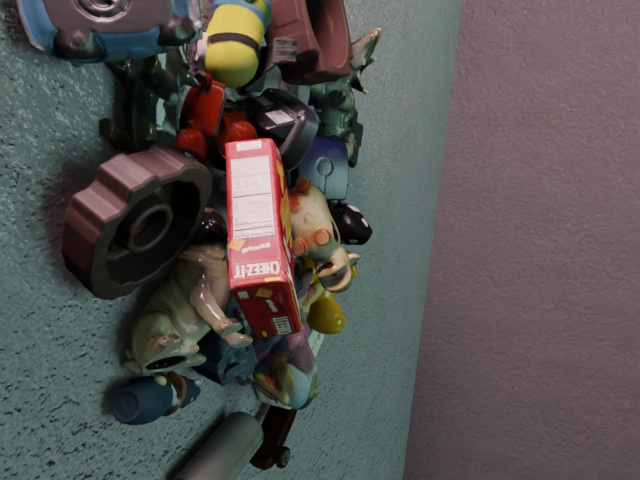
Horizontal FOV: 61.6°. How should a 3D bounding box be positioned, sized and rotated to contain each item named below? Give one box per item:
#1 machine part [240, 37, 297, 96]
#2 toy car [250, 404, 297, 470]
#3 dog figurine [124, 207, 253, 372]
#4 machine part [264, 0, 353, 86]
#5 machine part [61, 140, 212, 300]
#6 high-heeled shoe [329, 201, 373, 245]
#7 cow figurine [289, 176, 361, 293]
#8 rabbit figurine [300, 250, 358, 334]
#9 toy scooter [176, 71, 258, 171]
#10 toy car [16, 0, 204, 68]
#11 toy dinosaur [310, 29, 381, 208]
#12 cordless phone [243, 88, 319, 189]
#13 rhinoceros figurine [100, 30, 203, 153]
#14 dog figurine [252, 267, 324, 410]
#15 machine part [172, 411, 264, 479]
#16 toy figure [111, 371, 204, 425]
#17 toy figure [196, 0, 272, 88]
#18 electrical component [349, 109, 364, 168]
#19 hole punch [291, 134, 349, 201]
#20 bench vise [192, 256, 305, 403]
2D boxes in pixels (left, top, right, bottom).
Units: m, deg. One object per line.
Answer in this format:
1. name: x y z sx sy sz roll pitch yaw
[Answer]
1. machine part: -0.082 -0.264 0.804 0.039 0.139 0.084 19 80 -31
2. toy car: -0.078 0.350 1.048 0.202 0.089 0.053 -64 151 -44
3. dog figurine: -0.187 0.061 0.702 0.121 0.172 0.190 105 -34 -61
4. machine part: -0.024 -0.369 0.910 0.201 0.087 0.200 -30 110 -62
5. machine part: -0.197 -0.020 0.586 0.179 0.056 0.179 -50 164 -21
6. high-heeled shoe: 0.071 -0.017 1.047 0.086 0.145 0.248 -61 153 1
7. cow figurine: -0.002 -0.003 0.895 0.195 0.085 0.127 67 17 11
8. rabbit figurine: -0.006 0.104 1.063 0.121 0.162 0.173 36 41 -68
9. toy scooter: -0.141 -0.158 0.736 0.184 0.075 0.135 -22 124 -63
10. toy car: -0.200 -0.227 0.520 0.103 0.162 0.109 -155 -123 -66
11. toy dinosaur: 0.032 -0.233 1.121 0.192 0.131 0.404 -32 133 -63
12. cordless phone: -0.060 -0.139 0.876 0.089 0.147 0.184 -25 135 -20
13. rhinoceros figurine: -0.186 -0.183 0.622 0.112 0.073 0.190 13 85 -67
14. dog figurine: -0.044 0.161 0.948 0.219 0.192 0.108 -57 147 -8
15. machine part: -0.161 0.352 0.853 0.243 0.079 0.079 -41 134 -60
16. toy figure: -0.209 0.203 0.708 0.058 0.064 0.154 62 10 14
17. toy figure: -0.113 -0.296 0.751 0.082 0.089 0.180 52 51 -51
18. electrical component: 0.056 -0.242 1.248 0.115 0.058 0.134 10 88 -71
19. hole punch: -0.006 -0.130 0.980 0.092 0.142 0.115 -128 -136 -54
20. bench vise: -0.100 0.111 0.852 0.240 0.129 0.223 -38 118 -41
